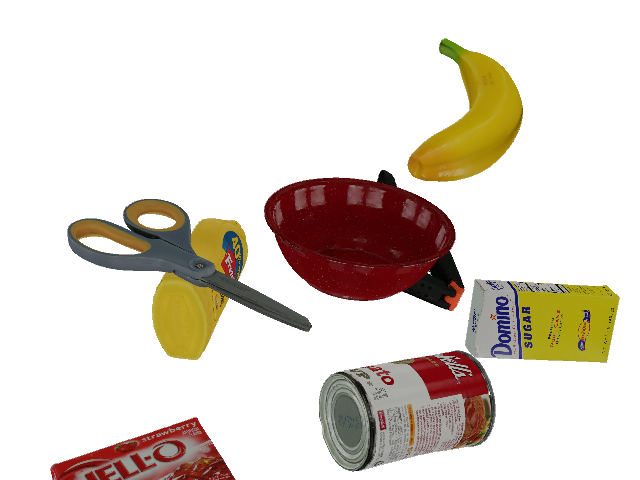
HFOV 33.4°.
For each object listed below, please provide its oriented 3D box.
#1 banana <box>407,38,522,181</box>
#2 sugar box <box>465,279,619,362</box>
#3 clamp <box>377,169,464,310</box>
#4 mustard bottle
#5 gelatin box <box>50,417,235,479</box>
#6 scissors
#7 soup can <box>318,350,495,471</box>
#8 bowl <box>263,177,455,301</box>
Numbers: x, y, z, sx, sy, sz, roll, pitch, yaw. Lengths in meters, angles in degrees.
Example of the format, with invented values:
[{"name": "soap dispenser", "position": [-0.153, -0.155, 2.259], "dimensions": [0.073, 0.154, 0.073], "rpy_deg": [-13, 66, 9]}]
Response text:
[{"name": "banana", "position": [0.106, -0.085, 0.744], "dimensions": [0.069, 0.037, 0.197], "rpy_deg": [10, 33, 7]}, {"name": "sugar box", "position": [0.275, 0.101, 1.328], "dimensions": [0.176, 0.093, 0.048], "rpy_deg": [2, 18, -10]}, {"name": "clamp", "position": [0.073, 0.004, 1.195], "dimensions": [0.164, 0.036, 0.210], "rpy_deg": [-16, 51, -35]}, {"name": "mustard bottle", "position": [-0.117, 0.032, 1.106], "dimensions": [0.058, 0.096, 0.191], "rpy_deg": [4, 31, 11]}, {"name": "gelatin box", "position": [-0.095, 0.138, 0.584], "dimensions": [0.089, 0.030, 0.073], "rpy_deg": [-15, 28, -20]}, {"name": "scissors", "position": [-0.081, 0.011, 0.746], "dimensions": [0.202, 0.016, 0.096], "rpy_deg": [15, 33, 18]}, {"name": "soup can", "position": [0.058, 0.116, 0.727], "dimensions": [0.102, 0.068, 0.069], "rpy_deg": [-6, 3, -30]}, {"name": "bowl", "position": [0.030, 0.005, 0.903], "dimensions": [0.162, 0.055, 0.162], "rpy_deg": [6, 27, -3]}]
